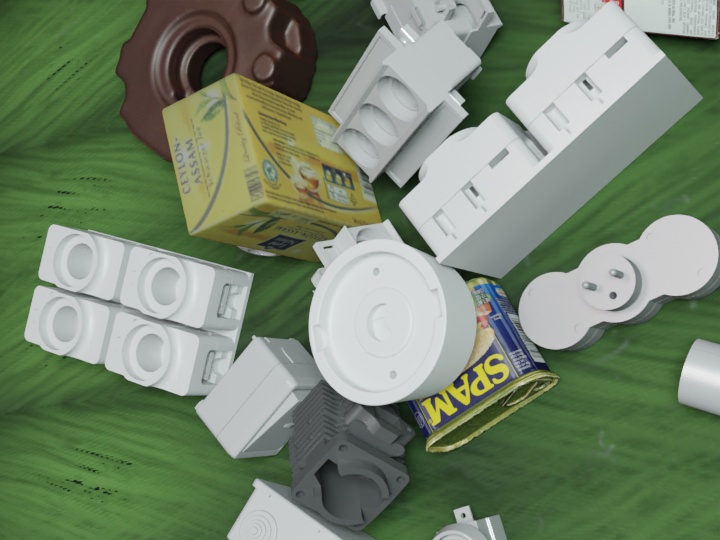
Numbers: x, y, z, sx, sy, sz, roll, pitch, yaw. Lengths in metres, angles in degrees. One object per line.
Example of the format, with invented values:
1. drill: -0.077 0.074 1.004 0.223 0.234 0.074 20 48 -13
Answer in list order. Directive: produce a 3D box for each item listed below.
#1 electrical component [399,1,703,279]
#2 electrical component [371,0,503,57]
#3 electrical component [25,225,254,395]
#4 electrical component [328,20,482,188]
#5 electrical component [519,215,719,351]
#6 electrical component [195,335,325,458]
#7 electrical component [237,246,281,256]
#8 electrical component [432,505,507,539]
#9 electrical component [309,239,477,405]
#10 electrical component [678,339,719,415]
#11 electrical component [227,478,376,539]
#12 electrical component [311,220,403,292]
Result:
1. electrical component: 0.124 -0.082 0.715 0.186 0.105 0.060 -43 66 18
2. electrical component: 0.044 -0.209 0.791 0.121 0.063 0.078 65 154 19
3. electrical component: -0.192 0.032 0.905 0.186 0.060 0.105 14 91 30
4. electrical component: 0.032 -0.117 0.749 0.078 0.121 0.063 47 65 1
5. electrical component: 0.166 0.009 0.700 0.138 0.074 0.052 -27 72 24
6. electrical component: -0.075 0.106 0.830 0.061 0.062 0.096 47 107 25
7. electrical component: -0.074 -0.044 0.858 0.048 0.048 0.062 1 78 29
8. electrical component: 0.076 0.197 0.739 0.048 0.055 0.066 -24 73 25
9. electrical component: 0.026 0.036 0.718 0.108 0.060 0.108 -6 80 35
10. electrical component: 0.244 0.074 0.666 0.081 0.043 0.043 16 92 29
11. electrical component: -0.037 0.199 0.779 0.100 0.100 0.048 29 86 29
12. electrical component: 0.000 0.000 0.798 0.063 0.081 0.042 -50 62 40
